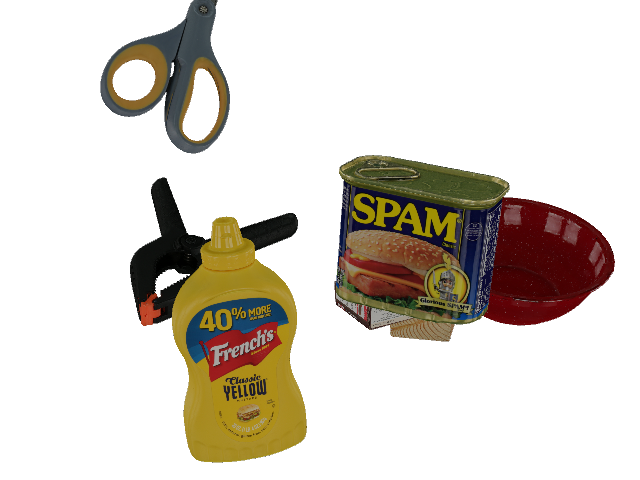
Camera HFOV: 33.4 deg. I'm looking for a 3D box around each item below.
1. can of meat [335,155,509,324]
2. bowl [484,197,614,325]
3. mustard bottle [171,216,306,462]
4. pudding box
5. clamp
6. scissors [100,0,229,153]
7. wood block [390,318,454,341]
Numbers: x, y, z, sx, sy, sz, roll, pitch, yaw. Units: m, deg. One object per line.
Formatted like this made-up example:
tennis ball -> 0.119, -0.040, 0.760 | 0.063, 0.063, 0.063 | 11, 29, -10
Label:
can of meat -> 0.060, 0.000, 0.665 | 0.102, 0.084, 0.057 | 13, 23, 23
bowl -> 0.171, 0.025, 0.935 | 0.162, 0.055, 0.162 | 2, 34, -2
mustard bottle -> -0.065, 0.074, 0.827 | 0.096, 0.192, 0.058 | -8, 20, -10
pudding box -> 0.087, 0.072, 1.375 | 0.113, 0.039, 0.090 | -15, 25, -25
clamp -> -0.138, 0.008, 1.072 | 0.165, 0.036, 0.209 | 19, 39, 17
scissors -> -0.102, -0.154, 0.740 | 0.096, 0.202, 0.016 | 6, -23, -19
wood block -> 0.169, 0.067, 1.629 | 0.091, 0.090, 0.206 | 4, 22, 13
